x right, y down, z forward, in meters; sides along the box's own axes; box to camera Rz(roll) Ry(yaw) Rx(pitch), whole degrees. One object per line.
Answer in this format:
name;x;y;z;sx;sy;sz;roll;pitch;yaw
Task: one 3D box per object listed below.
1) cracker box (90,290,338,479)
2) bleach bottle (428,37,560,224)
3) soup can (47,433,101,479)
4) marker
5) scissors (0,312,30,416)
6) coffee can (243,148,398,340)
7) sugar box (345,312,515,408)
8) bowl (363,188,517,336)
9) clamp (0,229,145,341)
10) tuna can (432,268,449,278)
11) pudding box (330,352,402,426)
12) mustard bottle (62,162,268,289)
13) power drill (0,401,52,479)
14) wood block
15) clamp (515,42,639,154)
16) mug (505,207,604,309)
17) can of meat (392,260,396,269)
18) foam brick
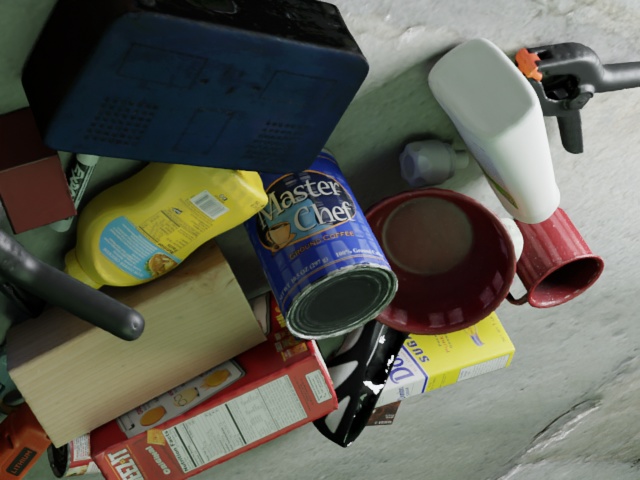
cracker box;-0.102;0.139;0.988;0.213;0.164;0.072;-25;113;-2
bleach bottle;0.174;-0.082;0.993;0.068;0.103;0.250;-37;153;3
soup can;-0.235;0.216;1.151;0.102;0.068;0.069;-2;141;-32
marker;-0.191;-0.052;0.848;0.020;0.020;0.121;0;140;-34
scissors;-0.286;0.118;1.025;0.096;0.016;0.202;20;127;-44
coffee can;-0.006;0.001;0.933;0.102;0.140;0.103;-17;146;-12
sugar box;0.126;0.124;1.239;0.176;0.093;0.048;-14;145;-18
bowl;0.103;0.010;1.010;0.162;0.055;0.162;3;121;4
clamp;-0.241;0.018;0.829;0.209;0.165;0.036;46;62;-45
tuna can;0.132;0.014;1.094;0.034;0.086;0.086;-37;146;14
pudding box;0.052;0.181;1.296;0.113;0.039;0.090;2;117;-39
mustard bottle;-0.145;-0.013;0.896;0.192;0.058;0.096;-34;137;14
power drill;-0.346;0.164;0.997;0.187;0.057;0.185;20;128;-33
wood block;-0.166;0.085;0.954;0.206;0.090;0.091;-27;115;-5
clamp;0.233;-0.134;0.999;0.171;0.039;0.120;8;129;-36
mug;0.245;0.024;1.187;0.093;0.081;0.117;15;130;-45
can of meat;0.019;0.040;1.085;0.083;0.057;0.102;-6;142;-23
foam brick;-0.219;-0.052;0.799;0.051;0.053;0.078;-18;146;-12
